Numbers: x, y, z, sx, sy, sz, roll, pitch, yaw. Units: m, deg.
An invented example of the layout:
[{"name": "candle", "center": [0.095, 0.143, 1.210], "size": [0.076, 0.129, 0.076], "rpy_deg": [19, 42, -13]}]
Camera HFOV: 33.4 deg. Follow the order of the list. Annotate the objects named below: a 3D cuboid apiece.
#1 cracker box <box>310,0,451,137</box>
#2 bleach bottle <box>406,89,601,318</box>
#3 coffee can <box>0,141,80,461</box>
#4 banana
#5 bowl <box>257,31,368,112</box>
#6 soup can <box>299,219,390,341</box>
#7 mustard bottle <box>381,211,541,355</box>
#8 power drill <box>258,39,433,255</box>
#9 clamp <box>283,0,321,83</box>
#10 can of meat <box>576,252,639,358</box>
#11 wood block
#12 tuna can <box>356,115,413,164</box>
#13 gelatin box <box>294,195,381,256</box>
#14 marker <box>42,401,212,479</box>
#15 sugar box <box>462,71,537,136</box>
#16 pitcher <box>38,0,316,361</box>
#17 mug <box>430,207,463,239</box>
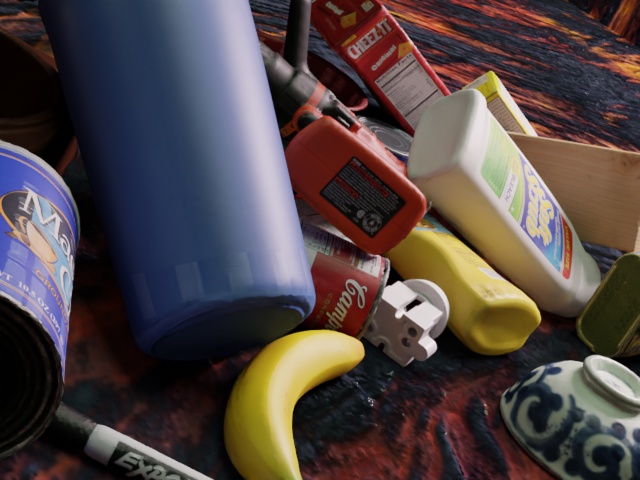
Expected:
[{"name": "cracker box", "center": [0.070, -0.195, 1.177], "size": [0.213, 0.072, 0.164], "rpy_deg": [44, 9, -38]}, {"name": "bleach bottle", "center": [0.179, -0.015, 0.947], "size": [0.250, 0.068, 0.102], "rpy_deg": [41, 49, -30]}, {"name": "coffee can", "center": [-0.171, 0.026, 0.515], "size": [0.102, 0.103, 0.140], "rpy_deg": [19, 25, -19]}, {"name": "banana", "center": [-0.017, 0.094, 0.632], "size": [0.069, 0.037, 0.197], "rpy_deg": [42, 23, -7]}, {"name": "bowl", "center": [-0.034, -0.155, 1.098], "size": [0.162, 0.055, 0.162], "rpy_deg": [23, 24, -11]}, {"name": "soup can", "center": [-0.011, 0.024, 0.738], "size": [0.102, 0.069, 0.068], "rpy_deg": [24, 23, -8]}, {"name": "mustard bottle", "center": [0.091, 0.014, 0.880], "size": [0.096, 0.058, 0.192], "rpy_deg": [16, 24, -48]}, {"name": "power drill", "center": [0.002, -0.073, 0.782], "size": [0.184, 0.057, 0.187], "rpy_deg": [38, 13, -17]}, {"name": "clamp", "center": [-0.029, -0.148, 0.989], "size": [0.171, 0.120, 0.039], "rpy_deg": [57, 29, -11]}, {"name": "can of meat", "center": [0.288, 0.058, 0.954], "size": [0.083, 0.102, 0.057], "rpy_deg": [2, 35, -43]}, {"name": "wood block", "center": [0.244, -0.051, 1.046], "size": [0.206, 0.091, 0.090], "rpy_deg": [16, 9, 43]}, {"name": "tuna can", "center": [0.066, -0.095, 1.110], "size": [0.086, 0.034, 0.086], "rpy_deg": [23, 24, -11]}, {"name": "gelatin box", "center": [-0.005, 0.001, 0.840], "size": [0.089, 0.030, 0.073], "rpy_deg": [37, 23, 20]}, {"name": "marker", "center": [-0.086, 0.113, 0.533], "size": [0.121, 0.020, 0.020], "rpy_deg": [27, 23, -1]}, {"name": "sugar box", "center": [0.227, -0.101, 1.198], "size": [0.176, 0.048, 0.093], "rpy_deg": [54, 17, -17]}, {"name": "pitcher", "center": [-0.086, -0.051, 0.658], "size": [0.149, 0.145, 0.243], "rpy_deg": [21, 49, -60]}, {"name": "mug", "center": [0.130, -0.048, 1.022], "size": [0.093, 0.082, 0.117], "rpy_deg": [5, 32, -42]}]
